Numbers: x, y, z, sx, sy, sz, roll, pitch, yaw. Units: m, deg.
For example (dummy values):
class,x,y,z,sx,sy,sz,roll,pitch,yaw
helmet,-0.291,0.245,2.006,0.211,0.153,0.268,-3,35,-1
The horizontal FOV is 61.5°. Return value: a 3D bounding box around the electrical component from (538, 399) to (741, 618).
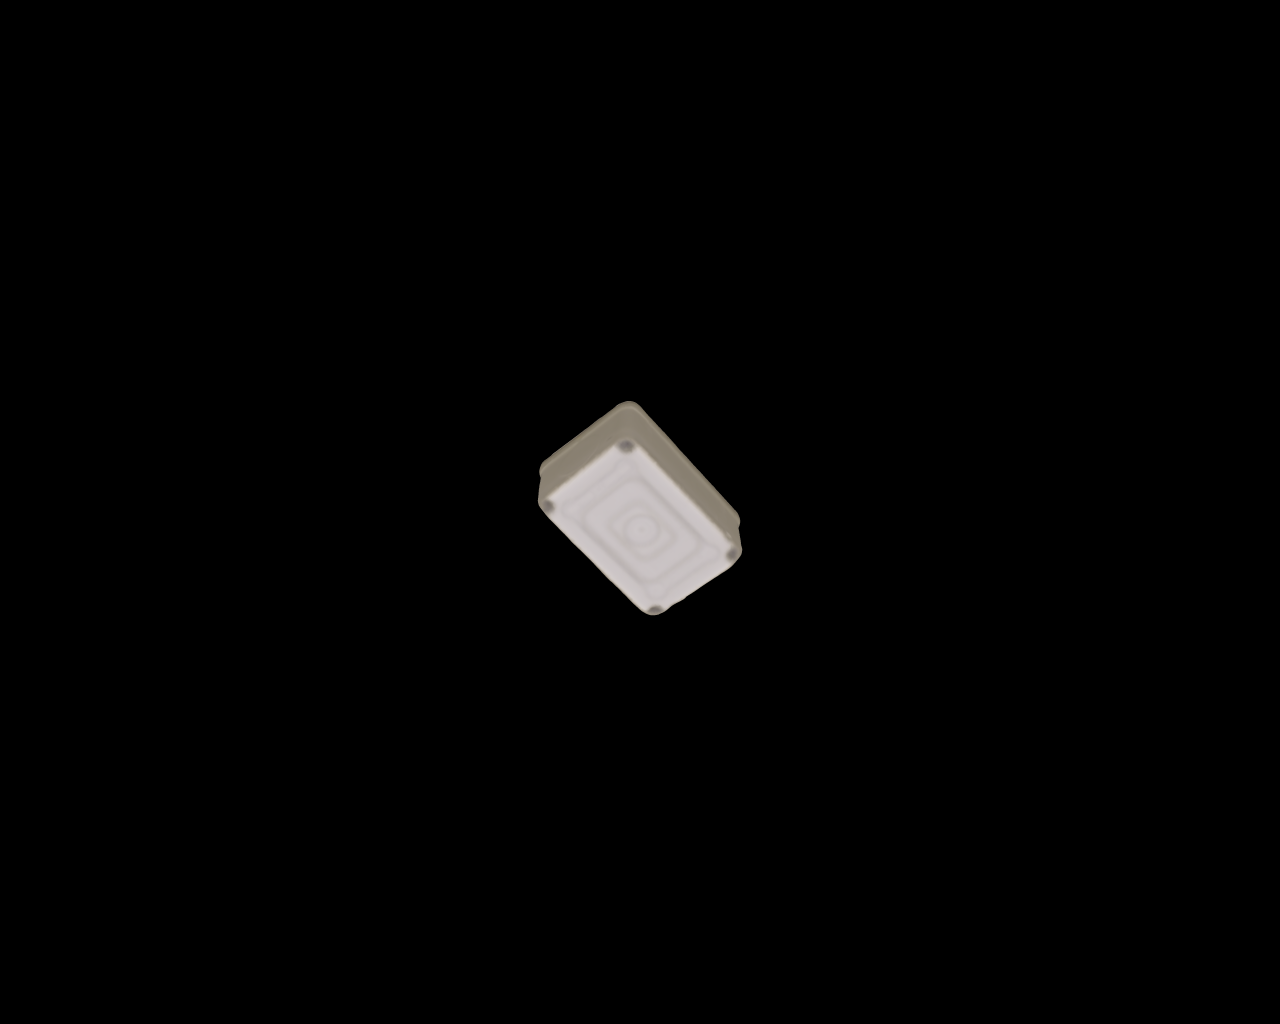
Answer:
class,x,y,z,sx,sy,sz,roll,pitch,yaw
electrical component,0.001,-0.003,0.650,0.078,0.113,0.057,-36,24,18
